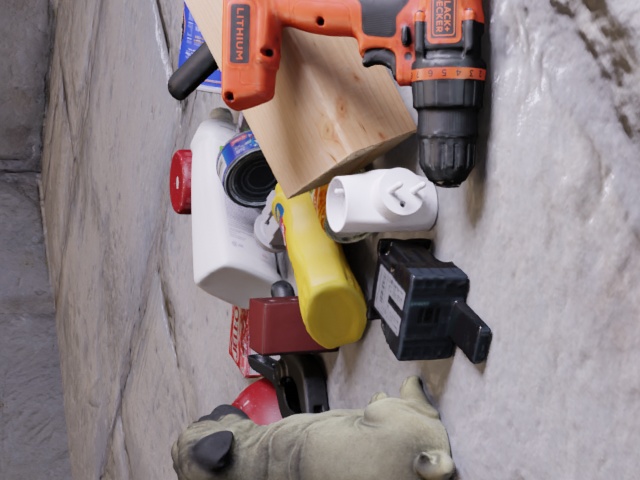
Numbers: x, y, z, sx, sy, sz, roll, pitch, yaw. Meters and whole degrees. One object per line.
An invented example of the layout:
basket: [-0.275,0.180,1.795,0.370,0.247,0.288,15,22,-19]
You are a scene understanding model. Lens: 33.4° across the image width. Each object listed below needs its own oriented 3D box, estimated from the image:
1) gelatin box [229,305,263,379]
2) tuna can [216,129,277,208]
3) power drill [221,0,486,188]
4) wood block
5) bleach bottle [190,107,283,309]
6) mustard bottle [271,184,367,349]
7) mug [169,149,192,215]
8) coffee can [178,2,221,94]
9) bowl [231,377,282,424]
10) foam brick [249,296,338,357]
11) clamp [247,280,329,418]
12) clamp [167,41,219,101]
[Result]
gelatin box: [-0.084,0.109,1.261,0.073,0.030,0.089,-137,50,-63]
tuna can: [-0.065,-0.075,1.126,0.034,0.086,0.086,-114,30,-43]
power drill: [0.025,-0.130,0.764,0.057,0.188,0.184,-6,-82,-77]
wood block: [-0.020,-0.152,0.866,0.091,0.090,0.206,-32,84,45]
bleach bottle: [-0.102,-0.049,1.238,0.068,0.102,0.251,-32,47,31]
mustard bottle: [-0.007,0.001,1.000,0.096,0.058,0.192,72,180,-49]
mug: [-0.145,-0.067,1.347,0.117,0.081,0.093,127,138,-59]
coffee can: [-0.106,-0.245,1.209,0.103,0.102,0.140,-131,45,-60]
bowl: [-0.067,0.224,1.183,0.162,0.055,0.162,180,90,-69]
foam brick: [-0.027,0.082,1.038,0.053,0.078,0.051,-168,77,-69]
clamp: [-0.028,0.126,1.101,0.172,0.039,0.120,49,138,50]
clamp: [-0.060,-0.212,0.997,0.036,0.164,0.210,54,151,17]
